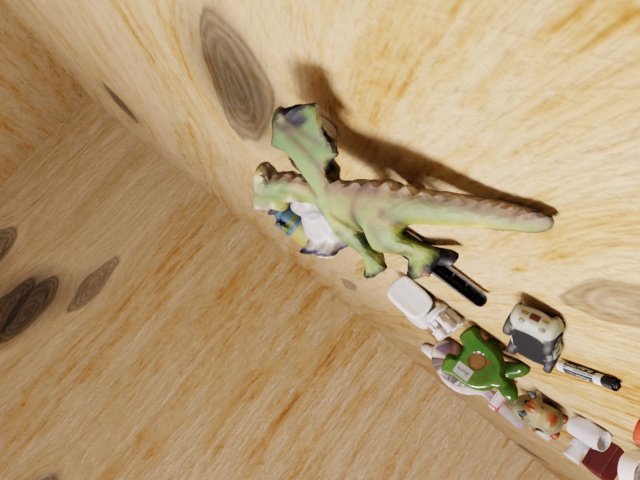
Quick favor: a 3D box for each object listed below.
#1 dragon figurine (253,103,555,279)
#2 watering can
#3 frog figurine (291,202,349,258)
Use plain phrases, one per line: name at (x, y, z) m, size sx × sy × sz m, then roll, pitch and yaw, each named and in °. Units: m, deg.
dragon figurine at (0.038, -0.068, 0.613) m, size 0.240 × 0.124 × 0.407 m, roll 38°, pitch 155°, yaw -23°
watering can at (0.428, 0.396, 1.457) m, size 0.351 × 0.105 × 0.220 m, roll 36°, pitch 170°, yaw 29°
frog figurine at (0.003, -0.052, 1.042) m, size 0.138 × 0.123 × 0.158 m, roll -143°, pitch 42°, yaw -71°
